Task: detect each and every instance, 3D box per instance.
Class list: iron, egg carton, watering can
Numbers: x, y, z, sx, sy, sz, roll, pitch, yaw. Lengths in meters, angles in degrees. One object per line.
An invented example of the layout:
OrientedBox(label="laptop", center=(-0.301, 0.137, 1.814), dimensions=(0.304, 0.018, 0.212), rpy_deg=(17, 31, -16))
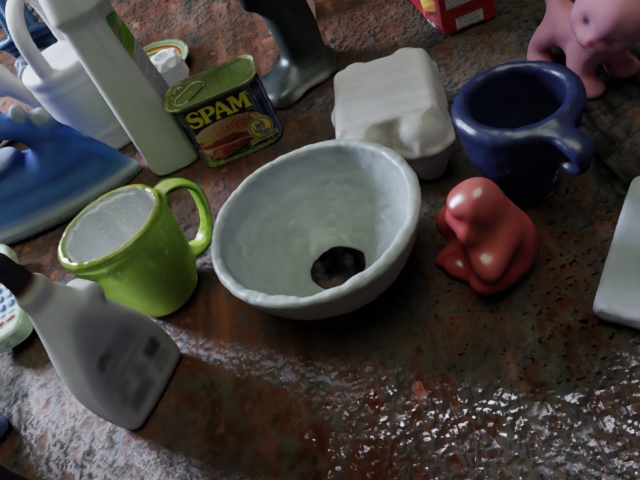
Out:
OrientedBox(label="iron", center=(-0.352, -0.087, 0.642), dimensions=(0.258, 0.142, 0.118), rpy_deg=(-20, 45, 7))
OrientedBox(label="egg carton", center=(0.065, -0.114, 0.529), dimensions=(0.107, 0.070, 0.150), rpy_deg=(-14, 46, 13))
OrientedBox(label="watering can", center=(-0.308, -0.199, 0.685), dimensions=(0.173, 0.195, 0.100), rpy_deg=(-28, 45, -1))

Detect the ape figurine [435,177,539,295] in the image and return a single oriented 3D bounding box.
OrientedBox(label="ape figurine", center=(0.111, -0.008, 0.397), dimensions=(0.076, 0.092, 0.078), rpy_deg=(-11, 47, 16))

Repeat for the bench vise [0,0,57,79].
OrientedBox(label="bench vise", center=(-0.400, -0.300, 0.798), dimensions=(0.121, 0.220, 0.206), rpy_deg=(-37, 46, -10))

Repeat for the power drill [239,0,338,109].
OrientedBox(label="power drill", center=(-0.065, -0.253, 0.613), dimensions=(0.230, 0.209, 0.075), rpy_deg=(-41, 47, -14))

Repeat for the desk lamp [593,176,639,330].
OrientedBox(label="desk lamp", center=(0.234, -0.078, 0.318), dimensions=(0.117, 0.214, 0.203), rpy_deg=(12, 57, 32))

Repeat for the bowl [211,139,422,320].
OrientedBox(label="bowl", center=(0.004, 0.002, 0.449), dimensions=(0.167, 0.075, 0.167), rpy_deg=(-12, 47, 14))

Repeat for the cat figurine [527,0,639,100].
OrientedBox(label="cat figurine", center=(0.233, -0.192, 0.489), dimensions=(0.067, 0.118, 0.127), rpy_deg=(-30, 45, -3))

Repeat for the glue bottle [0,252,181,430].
OrientedBox(label="glue bottle", center=(-0.165, 0.064, 0.400), dimensions=(0.037, 0.174, 0.078), rpy_deg=(7, 54, 29))

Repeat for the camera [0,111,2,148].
OrientedBox(label="camera", center=(-0.482, -0.133, 0.771), dimensions=(0.142, 0.101, 0.137), rpy_deg=(3, 52, 27))

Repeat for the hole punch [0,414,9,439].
OrientedBox(label="hole punch", center=(-0.328, 0.151, 0.453), dimensions=(0.108, 0.091, 0.101), rpy_deg=(10, 56, 31))

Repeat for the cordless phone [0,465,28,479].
OrientedBox(label="cordless phone", center=(-0.149, 0.190, 0.272), dimensions=(0.094, 0.185, 0.147), rpy_deg=(-1, 51, 24))

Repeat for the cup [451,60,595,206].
OrientedBox(label="cup", center=(0.158, -0.065, 0.426), dimensions=(0.092, 0.095, 0.117), rpy_deg=(-31, 45, -4))
